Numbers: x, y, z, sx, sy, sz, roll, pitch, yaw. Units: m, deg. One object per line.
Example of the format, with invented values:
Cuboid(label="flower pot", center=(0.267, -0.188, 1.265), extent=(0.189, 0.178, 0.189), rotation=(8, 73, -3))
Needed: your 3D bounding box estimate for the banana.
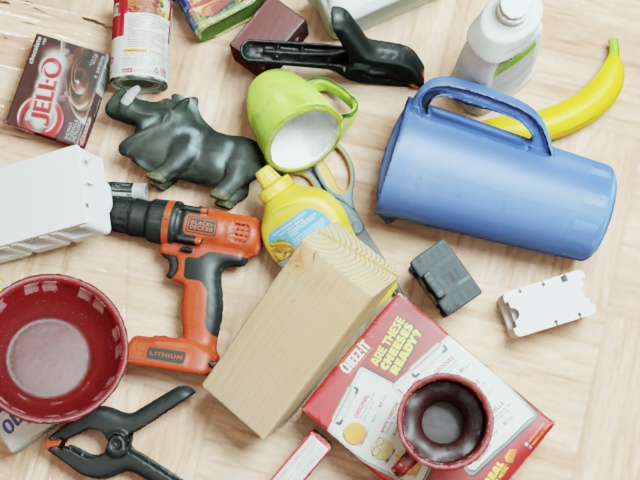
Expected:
Cuboid(label="banana", center=(0.268, -0.148, 1.197), extent=(0.197, 0.037, 0.070), rotation=(-31, 64, -3))

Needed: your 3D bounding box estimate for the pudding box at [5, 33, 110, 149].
Cuboid(label="pudding box", center=(-0.297, -0.170, 1.222), extent=(0.090, 0.039, 0.113), rotation=(17, 83, 5))

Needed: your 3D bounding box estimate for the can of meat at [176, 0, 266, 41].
Cuboid(label="can of meat", center=(-0.117, -0.287, 1.223), extent=(0.102, 0.057, 0.084), rotation=(-28, 84, -2))

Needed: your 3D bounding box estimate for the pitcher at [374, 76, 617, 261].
Cuboid(label="pitcher", center=(0.187, -0.068, 1.137), extent=(0.243, 0.149, 0.145), rotation=(16, 80, 1))

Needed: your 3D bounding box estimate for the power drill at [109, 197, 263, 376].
Cuboid(label="power drill", center=(-0.164, 0.049, 1.177), extent=(0.184, 0.057, 0.187), rotation=(9, 84, 7))

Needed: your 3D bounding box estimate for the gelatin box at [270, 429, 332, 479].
Cuboid(label="gelatin box", center=(-0.025, 0.245, 1.134), extent=(0.030, 0.073, 0.089), rotation=(40, 85, 7))

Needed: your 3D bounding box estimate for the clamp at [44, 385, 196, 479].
Cuboid(label="clamp", center=(-0.211, 0.211, 1.165), extent=(0.171, 0.039, 0.120), rotation=(8, 81, 4))

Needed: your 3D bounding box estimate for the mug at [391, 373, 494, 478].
Cuboid(label="mug", center=(0.114, 0.189, 1.058), extent=(0.093, 0.081, 0.117), rotation=(40, 84, 9))

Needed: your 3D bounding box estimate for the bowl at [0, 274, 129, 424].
Cuboid(label="bowl", center=(-0.287, 0.120, 1.134), extent=(0.162, 0.055, 0.162), rotation=(5, 69, -15))

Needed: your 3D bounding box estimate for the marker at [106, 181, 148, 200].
Cuboid(label="marker", center=(-0.257, -0.059, 1.215), extent=(0.121, 0.020, 0.020), rotation=(4, 82, 4))

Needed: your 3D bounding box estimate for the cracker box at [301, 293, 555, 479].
Cuboid(label="cracker box", center=(0.113, 0.188, 1.138), extent=(0.214, 0.072, 0.164), rotation=(40, 84, 8))

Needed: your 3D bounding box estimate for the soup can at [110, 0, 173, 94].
Cuboid(label="soup can", center=(-0.203, -0.223, 1.211), extent=(0.068, 0.068, 0.102), rotation=(1, 83, 3))

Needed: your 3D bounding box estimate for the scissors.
Cuboid(label="scissors", center=(0.018, -0.016, 1.198), extent=(0.096, 0.016, 0.202), rotation=(-18, 81, 2))

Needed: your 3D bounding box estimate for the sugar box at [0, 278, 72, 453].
Cuboid(label="sugar box", center=(-0.346, 0.136, 1.179), extent=(0.093, 0.048, 0.176), rotation=(-36, 81, -4))

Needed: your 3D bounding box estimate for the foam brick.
Cuboid(label="foam brick", center=(-0.058, -0.228, 1.213), extent=(0.051, 0.053, 0.078), rotation=(39, 86, 7))

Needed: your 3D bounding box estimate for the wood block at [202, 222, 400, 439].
Cuboid(label="wood block", center=(-0.021, 0.093, 1.101), extent=(0.091, 0.090, 0.206), rotation=(40, 115, 10))

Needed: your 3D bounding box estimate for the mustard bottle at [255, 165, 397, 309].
Cuboid(label="mustard bottle", center=(-0.007, 0.001, 1.153), extent=(0.096, 0.058, 0.191), rotation=(-34, 93, 28))

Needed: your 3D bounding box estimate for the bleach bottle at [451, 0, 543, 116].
Cuboid(label="bleach bottle", center=(0.190, -0.204, 1.097), extent=(0.102, 0.251, 0.068), rotation=(-41, 82, -4))

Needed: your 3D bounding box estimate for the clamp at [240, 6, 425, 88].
Cuboid(label="clamp", center=(0.042, -0.201, 1.148), extent=(0.209, 0.165, 0.036), rotation=(9, 81, -32))
